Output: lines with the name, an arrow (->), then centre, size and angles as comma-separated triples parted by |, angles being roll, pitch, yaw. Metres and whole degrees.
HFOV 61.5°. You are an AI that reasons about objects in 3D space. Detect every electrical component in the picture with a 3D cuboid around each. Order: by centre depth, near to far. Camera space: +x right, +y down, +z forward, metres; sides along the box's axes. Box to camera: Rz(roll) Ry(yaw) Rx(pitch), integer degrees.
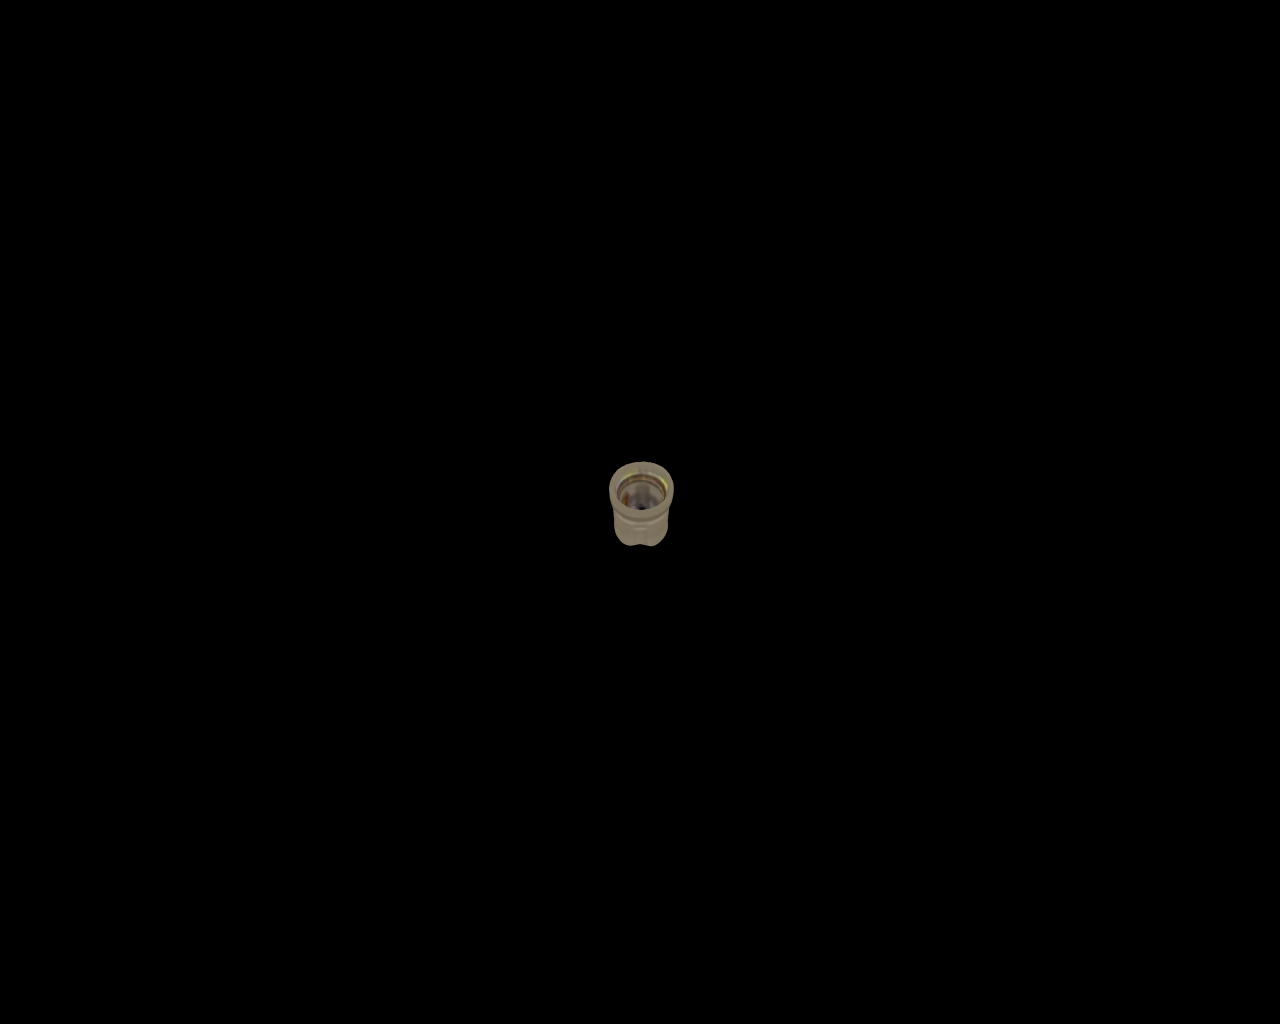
electrical component -> 0.001, -0.003, 0.650 | 0.040, 0.040, 0.046 | 0, -37, 0
